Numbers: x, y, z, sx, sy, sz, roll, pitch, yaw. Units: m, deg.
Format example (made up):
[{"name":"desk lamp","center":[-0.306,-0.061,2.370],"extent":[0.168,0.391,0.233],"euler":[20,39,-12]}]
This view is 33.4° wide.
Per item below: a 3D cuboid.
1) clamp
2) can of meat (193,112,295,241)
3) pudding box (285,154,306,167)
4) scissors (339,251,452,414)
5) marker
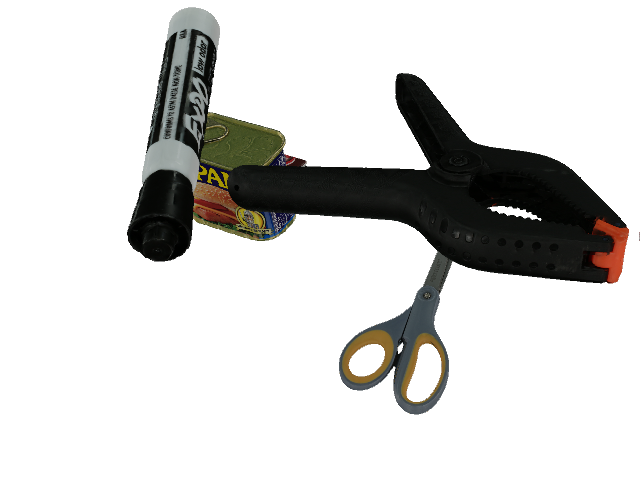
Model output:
[{"name":"clamp","center":[0.064,-0.026,0.582],"extent":[0.164,0.036,0.210],"euler":[-29,44,-31]},{"name":"can of meat","center":[-0.074,-0.053,0.910],"extent":[0.102,0.084,0.057],"euler":[18,49,28]},{"name":"pudding box","center":[-0.082,-0.076,1.330],"extent":[0.090,0.039,0.113],"euler":[17,35,23]},{"name":"scissors","center":[0.068,0.055,0.879],"extent":[0.096,0.201,0.016],"euler":[-1,-42,10]},{"name":"marker","center":[-0.047,-0.038,0.350],"extent":[0.020,0.020,0.121],"euler":[0,43,0]}]
